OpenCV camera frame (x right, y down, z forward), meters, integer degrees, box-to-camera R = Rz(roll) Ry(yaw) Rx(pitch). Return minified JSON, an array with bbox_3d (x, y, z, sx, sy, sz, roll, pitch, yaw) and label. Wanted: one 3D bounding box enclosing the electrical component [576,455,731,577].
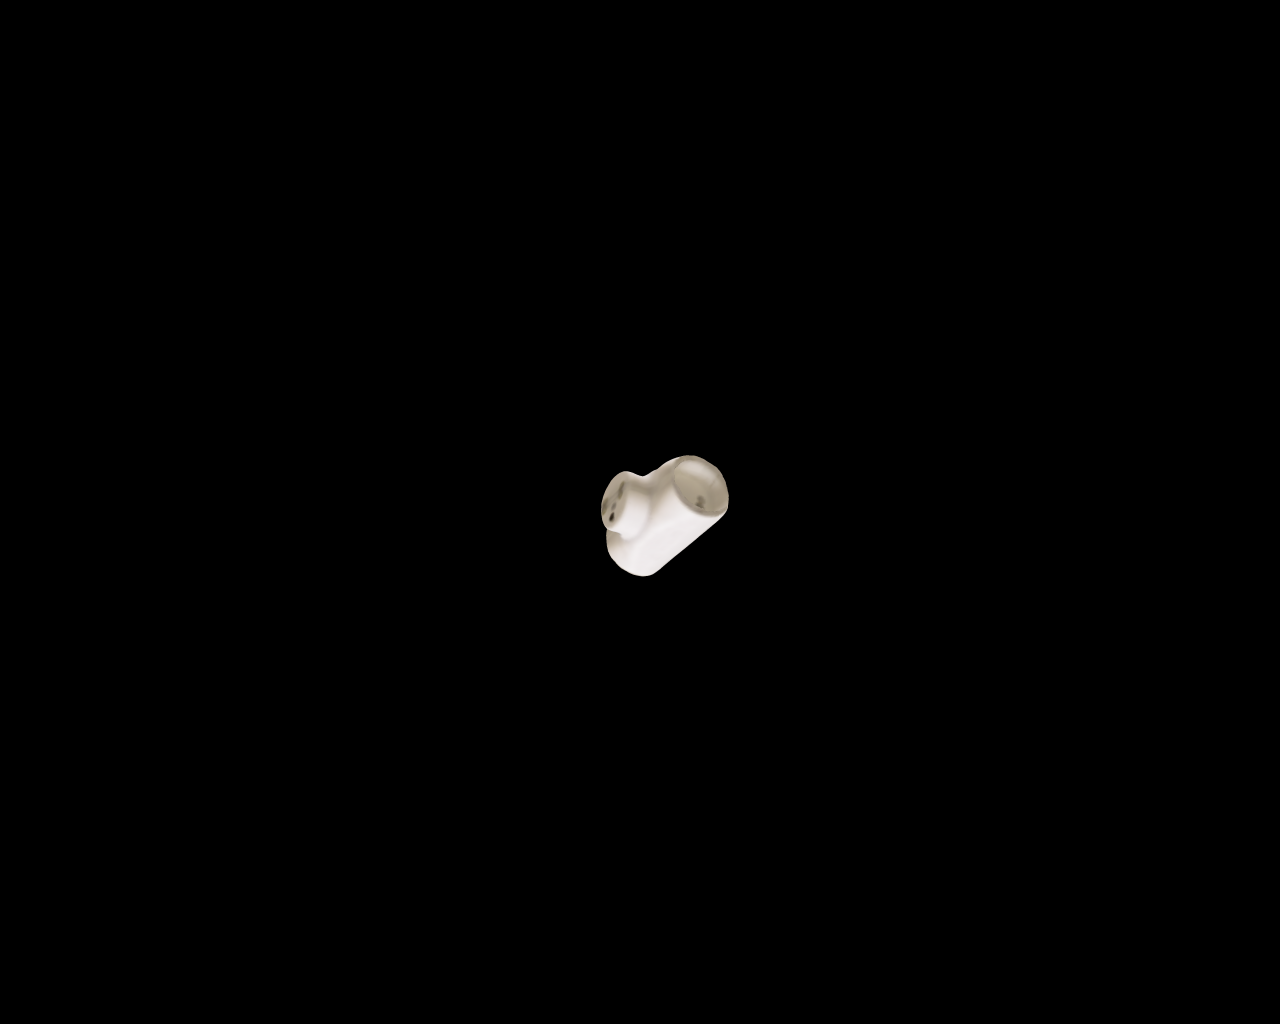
[{"bbox_3d":[0.001,-0.003,0.650,0.079,0.044,0.077,20,-40,-25],"label":"electrical component"}]
